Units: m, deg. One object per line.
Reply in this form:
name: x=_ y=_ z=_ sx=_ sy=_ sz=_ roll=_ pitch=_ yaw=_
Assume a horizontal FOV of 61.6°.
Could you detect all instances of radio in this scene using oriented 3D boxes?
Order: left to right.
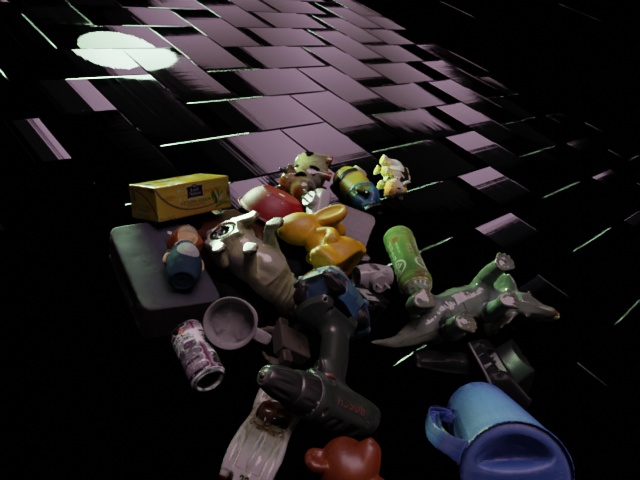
radio: x=-0.277 y=0.062 z=0.936 sx=0.131 sy=0.073 sz=0.230 roll=-10 pitch=42 yaw=-33

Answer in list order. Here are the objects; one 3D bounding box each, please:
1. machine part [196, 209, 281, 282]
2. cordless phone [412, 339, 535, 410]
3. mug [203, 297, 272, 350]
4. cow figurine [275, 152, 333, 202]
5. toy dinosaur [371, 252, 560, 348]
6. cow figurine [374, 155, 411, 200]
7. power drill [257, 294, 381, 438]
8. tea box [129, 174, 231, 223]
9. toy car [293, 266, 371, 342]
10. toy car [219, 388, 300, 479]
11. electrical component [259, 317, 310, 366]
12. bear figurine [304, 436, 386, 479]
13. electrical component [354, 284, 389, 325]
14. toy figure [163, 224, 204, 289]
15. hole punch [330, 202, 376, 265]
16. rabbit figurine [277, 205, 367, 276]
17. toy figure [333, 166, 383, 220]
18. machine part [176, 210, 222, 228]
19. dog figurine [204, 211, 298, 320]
machine part: x=-0.164 y=0.006 z=1.074 sx=0.179 sy=0.056 sz=0.179 roll=13 pitch=36 yaw=-10
cordless phone: x=0.260 y=0.228 z=0.934 sx=0.184 sy=0.088 sz=0.147 roll=5 pitch=19 yaw=-2
mug: x=-0.128 y=0.135 z=0.871 sx=0.110 sy=0.080 sz=0.107 roll=20 pitch=-5 yaw=-2
cow figurine: x=-0.038 y=-0.159 z=1.329 sx=0.127 sy=0.085 sz=0.195 roll=15 pitch=33 yaw=-4
toy dinosaur: x=0.253 y=0.140 z=1.011 sx=0.405 sy=0.192 sz=0.131 roll=-14 pitch=61 yaw=-15
cow figurine: x=0.206 y=-0.159 z=1.456 sx=0.098 sy=0.068 sz=0.167 roll=15 pitch=36 yaw=-14
power drill: x=0.002 y=0.180 z=0.804 sx=0.231 sy=0.086 sz=0.207 roll=41 pitch=23 yaw=-28
tea box: x=-0.268 y=-0.084 z=1.041 sx=0.098 sy=0.068 sz=0.169 roll=11 pitch=19 yaw=42
toy car: x=0.018 y=0.101 z=0.934 sx=0.109 sy=0.161 sz=0.103 roll=-22 pitch=31 yaw=16
toy car: x=-0.073 y=0.266 z=0.760 sx=0.074 sy=0.056 sz=0.202 roll=23 pitch=35 yaw=6
electrical component: x=-0.060 y=0.176 z=0.904 sx=0.078 sy=0.045 sz=0.102 roll=30 pitch=27 yaw=-36
bear figurine: x=0.085 y=0.319 z=0.707 sx=0.196 sy=0.132 sz=0.120 roll=47 pitch=14 yaw=29
electrical component: x=0.085 y=0.121 z=1.028 sx=0.075 sy=0.047 sz=0.119 roll=43 pitch=13 yaw=28
toy figure: x=-0.227 y=0.019 z=0.905 sx=0.064 sy=0.058 sz=0.155 roll=45 pitch=18 yaw=-34
hole punch: x=0.051 y=-0.004 z=1.173 sx=0.142 sy=0.092 sz=0.116 roll=24 pitch=65 yaw=4
rabbit figurine: x=-0.002 y=-0.003 z=1.059 sx=0.173 sy=0.121 sz=0.162 roll=34 pitch=62 yaw=22
toy figure: x=0.095 y=-0.121 z=1.340 sx=0.089 sy=0.082 sz=0.180 roll=2 pitch=40 yaw=-24
machine part: x=-0.263 y=-0.048 z=1.122 sx=0.084 sy=0.039 sz=0.139 roll=40 pitch=38 yaw=15
dog figurine: x=-0.112 y=0.059 z=0.966 sx=0.173 sy=0.190 sz=0.121 roll=17 pitch=47 yaw=44
